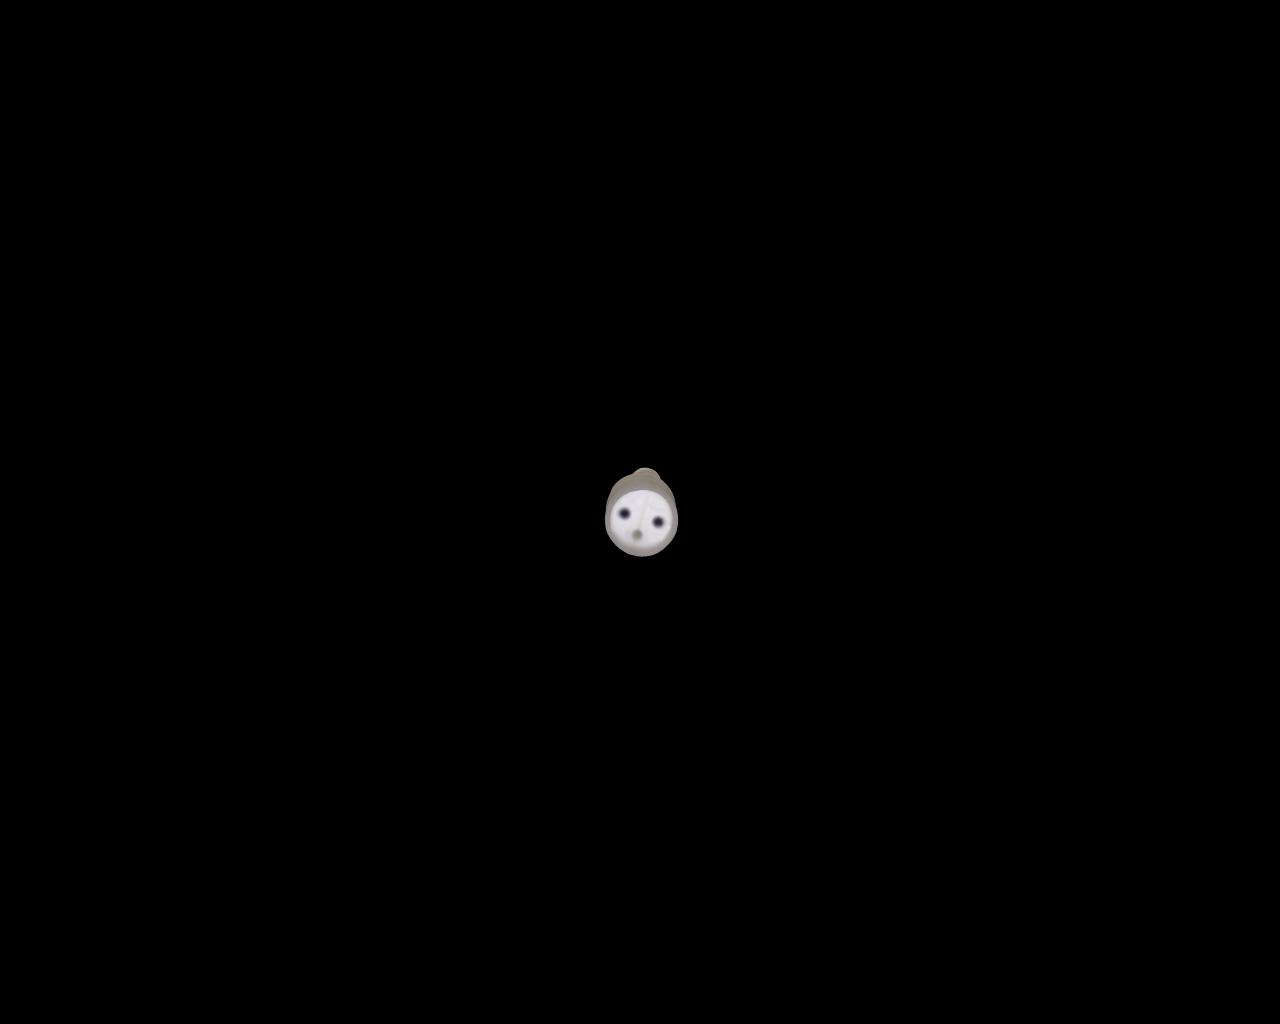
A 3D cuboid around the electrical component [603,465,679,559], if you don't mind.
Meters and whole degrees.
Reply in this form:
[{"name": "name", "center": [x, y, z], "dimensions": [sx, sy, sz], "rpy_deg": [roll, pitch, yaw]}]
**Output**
[{"name": "electrical component", "center": [0.001, -0.003, 0.650], "dimensions": [0.043, 0.043, 0.081], "rpy_deg": [0, 12, 0]}]
